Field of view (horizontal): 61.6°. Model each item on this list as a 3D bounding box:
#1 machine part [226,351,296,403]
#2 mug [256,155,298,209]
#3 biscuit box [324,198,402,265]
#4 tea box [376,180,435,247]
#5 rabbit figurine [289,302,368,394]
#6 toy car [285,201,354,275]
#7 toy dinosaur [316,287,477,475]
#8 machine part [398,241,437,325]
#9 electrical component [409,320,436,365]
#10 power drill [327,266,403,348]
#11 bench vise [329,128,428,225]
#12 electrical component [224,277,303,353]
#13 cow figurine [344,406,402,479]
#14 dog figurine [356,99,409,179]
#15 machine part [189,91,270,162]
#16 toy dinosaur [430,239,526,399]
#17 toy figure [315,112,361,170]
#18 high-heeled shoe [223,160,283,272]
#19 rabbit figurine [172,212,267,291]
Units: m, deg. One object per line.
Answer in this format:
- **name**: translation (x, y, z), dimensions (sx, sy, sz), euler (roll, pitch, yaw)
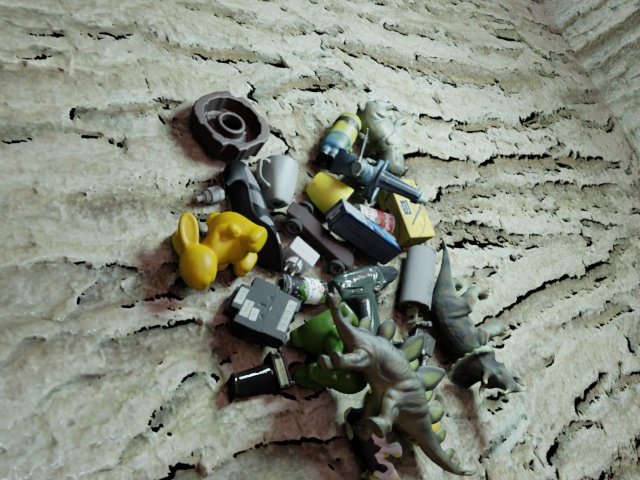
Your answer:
- **machine part**: translation (-0.112, 0.257, 1.001), dimensions (0.139, 0.039, 0.084), euler (-10, 79, -40)
- **mug**: translation (-0.098, -0.130, 1.198), dimensions (0.109, 0.081, 0.107), euler (31, 53, -50)
- **biscuit box**: translation (0.102, -0.015, 1.251), dimensions (0.202, 0.063, 0.059), euler (34, 25, -34)
- **tea box**: translation (0.220, -0.070, 1.402), dimensions (0.098, 0.068, 0.169), euler (-5, 69, -38)
- **rabbit figurine**: translation (0.027, 0.229, 1.057), dimensions (0.159, 0.121, 0.170), euler (-24, 77, -35)
- **toy car**: translation (-0.003, -0.004, 1.216), dimensions (0.202, 0.053, 0.089), euler (42, 44, -14)
- **toy dinosaur**: translation (0.144, 0.285, 1.008), dimensions (0.198, 0.105, 0.471), euler (-33, 98, -28)
- **machine part**: translation (0.240, 0.099, 1.311), dimensions (0.079, 0.079, 0.243), euler (31, 50, -17)
- **electrical component**: translation (0.237, 0.237, 1.252), dimensions (0.078, 0.045, 0.102), euler (40, 49, -8)
- **power drill**: translation (0.126, 0.154, 1.199), dimensions (0.232, 0.086, 0.207), euler (1, 69, -42)
- **bench vise**: translation (0.149, -0.143, 1.290), dimensions (0.241, 0.223, 0.129), euler (26, 83, 8)
- **electrical component**: translation (-0.113, 0.139, 1.039), dimensions (0.134, 0.058, 0.115), euler (24, 49, 3)
- **cow figurine**: translation (0.103, 0.406, 1.045), dimensions (0.098, 0.068, 0.167), euler (3, 60, -28)
- **dog figurine**: translation (0.158, -0.262, 1.423), dimensions (0.172, 0.121, 0.190), euler (22, 50, -24)
- **machine part**: translation (-0.205, -0.254, 1.208), dimensions (0.179, 0.056, 0.179), euler (18, 50, -23)
- **toy dinosaur**: translation (0.336, 0.198, 1.305), dimensions (0.192, 0.131, 0.405), euler (-14, 67, -40)
- **toy figure**: translation (0.052, -0.254, 1.374), dimensions (0.082, 0.089, 0.180), euler (44, 46, -13)
- **high-heeled shoe**: translation (-0.139, -0.054, 1.160), dimensions (0.248, 0.086, 0.145), euler (63, 14, -13)
- **rabbit figurine**: translation (-0.205, 0.017, 1.017), dimensions (0.162, 0.122, 0.173), euler (40, 49, -3)
